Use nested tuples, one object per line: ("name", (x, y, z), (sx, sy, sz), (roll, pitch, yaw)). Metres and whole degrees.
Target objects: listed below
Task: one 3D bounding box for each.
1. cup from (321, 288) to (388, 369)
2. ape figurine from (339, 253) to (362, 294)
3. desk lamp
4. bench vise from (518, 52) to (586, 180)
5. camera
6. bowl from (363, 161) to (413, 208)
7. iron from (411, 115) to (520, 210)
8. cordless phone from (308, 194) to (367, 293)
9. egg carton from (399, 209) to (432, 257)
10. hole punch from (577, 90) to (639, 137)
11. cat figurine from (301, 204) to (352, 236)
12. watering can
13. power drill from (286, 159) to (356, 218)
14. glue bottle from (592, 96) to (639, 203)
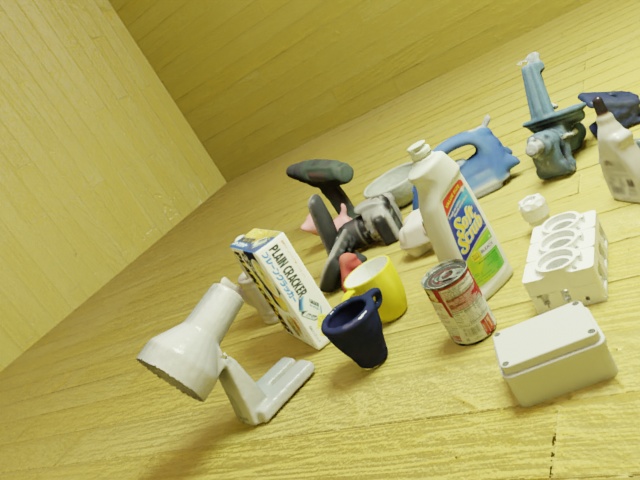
("cup", (0.069, 0.138, 0.872), (0.118, 0.095, 0.091), (-42, 19, -31))
("ape figurine", (0.068, 0.065, 1.089), (0.076, 0.092, 0.078), (-24, 18, 23))
("desk lamp", (-0.149, 0.190, 0.902), (0.204, 0.214, 0.117), (-42, 19, -31))
("bench vise", (0.439, -0.242, 1.092), (0.121, 0.220, 0.208), (-22, 19, 30))
("camera", (0.110, -0.043, 1.313), (0.136, 0.101, 0.143), (-26, 18, 20))
("bowl", (0.198, -0.127, 1.447), (0.167, 0.075, 0.167), (-29, 17, 10))
("iron", (0.289, -0.155, 1.247), (0.258, 0.141, 0.118), (-27, 17, 15))
("cordless phone", (0.011, 0.004, 1.204), (0.094, 0.185, 0.147), (-25, 18, 22))
("egg carton", (0.226, -0.026, 1.113), (0.150, 0.069, 0.107), (-22, 19, 29))
("hole punch", (0.581, -0.270, 1.146), (0.101, 0.091, 0.109), (-26, 18, 20))
("cat figurine", (0.020, -0.044, 1.447), (0.127, 0.118, 0.067), (-28, 17, 12))
("watering can", (-0.133, 0.080, 1.225), (0.173, 0.194, 0.100), (-32, 17, -2))
("power drill", (0.022, -0.124, 1.516), (0.076, 0.209, 0.228), (-42, 20, -32))
("glue bottle", (0.445, -0.137, 0.857), (0.037, 0.173, 0.078), (-33, 17, -6))
